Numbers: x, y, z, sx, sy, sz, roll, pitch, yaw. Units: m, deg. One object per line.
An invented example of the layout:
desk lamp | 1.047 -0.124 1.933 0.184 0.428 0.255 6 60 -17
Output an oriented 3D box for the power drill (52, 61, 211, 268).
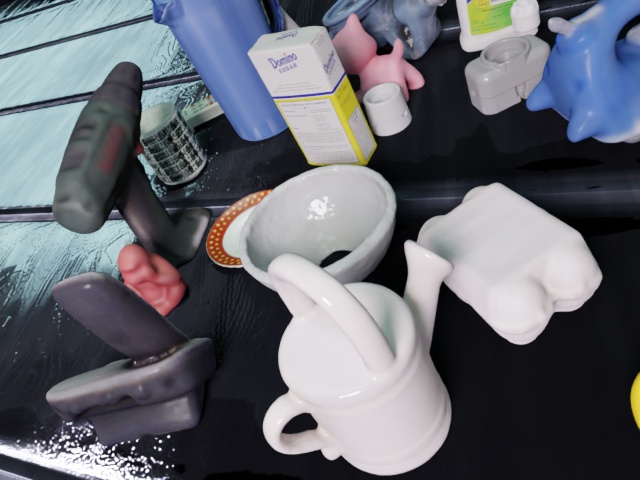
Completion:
power drill | -0.220 -0.073 0.690 0.075 0.209 0.229 -10 43 21

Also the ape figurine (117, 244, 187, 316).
ape figurine | -0.196 0.042 0.645 0.077 0.092 0.076 -11 43 19

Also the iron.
iron | 0.338 -0.205 0.567 0.258 0.142 0.118 -27 40 1

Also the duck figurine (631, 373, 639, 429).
duck figurine | 0.242 0.099 0.342 0.078 0.086 0.104 -45 43 -19

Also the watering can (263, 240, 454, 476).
watering can | 0.026 0.072 0.408 0.100 0.195 0.173 7 51 35

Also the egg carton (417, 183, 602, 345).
egg carton | 0.156 0.016 0.492 0.107 0.070 0.150 -34 40 -7

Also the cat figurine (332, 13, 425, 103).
cat figurine | 0.067 -0.251 0.787 0.127 0.118 0.067 15 56 39

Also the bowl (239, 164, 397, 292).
bowl | 0.005 0.002 0.588 0.167 0.075 0.167 -16 41 15

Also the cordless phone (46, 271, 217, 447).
cordless phone | -0.192 0.097 0.513 0.147 0.185 0.094 -20 41 10

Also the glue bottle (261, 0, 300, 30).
glue bottle | -0.060 -0.323 0.892 0.037 0.174 0.078 24 62 43

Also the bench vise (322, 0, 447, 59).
bench vise | 0.081 -0.377 0.833 0.206 0.220 0.121 -6 45 25
